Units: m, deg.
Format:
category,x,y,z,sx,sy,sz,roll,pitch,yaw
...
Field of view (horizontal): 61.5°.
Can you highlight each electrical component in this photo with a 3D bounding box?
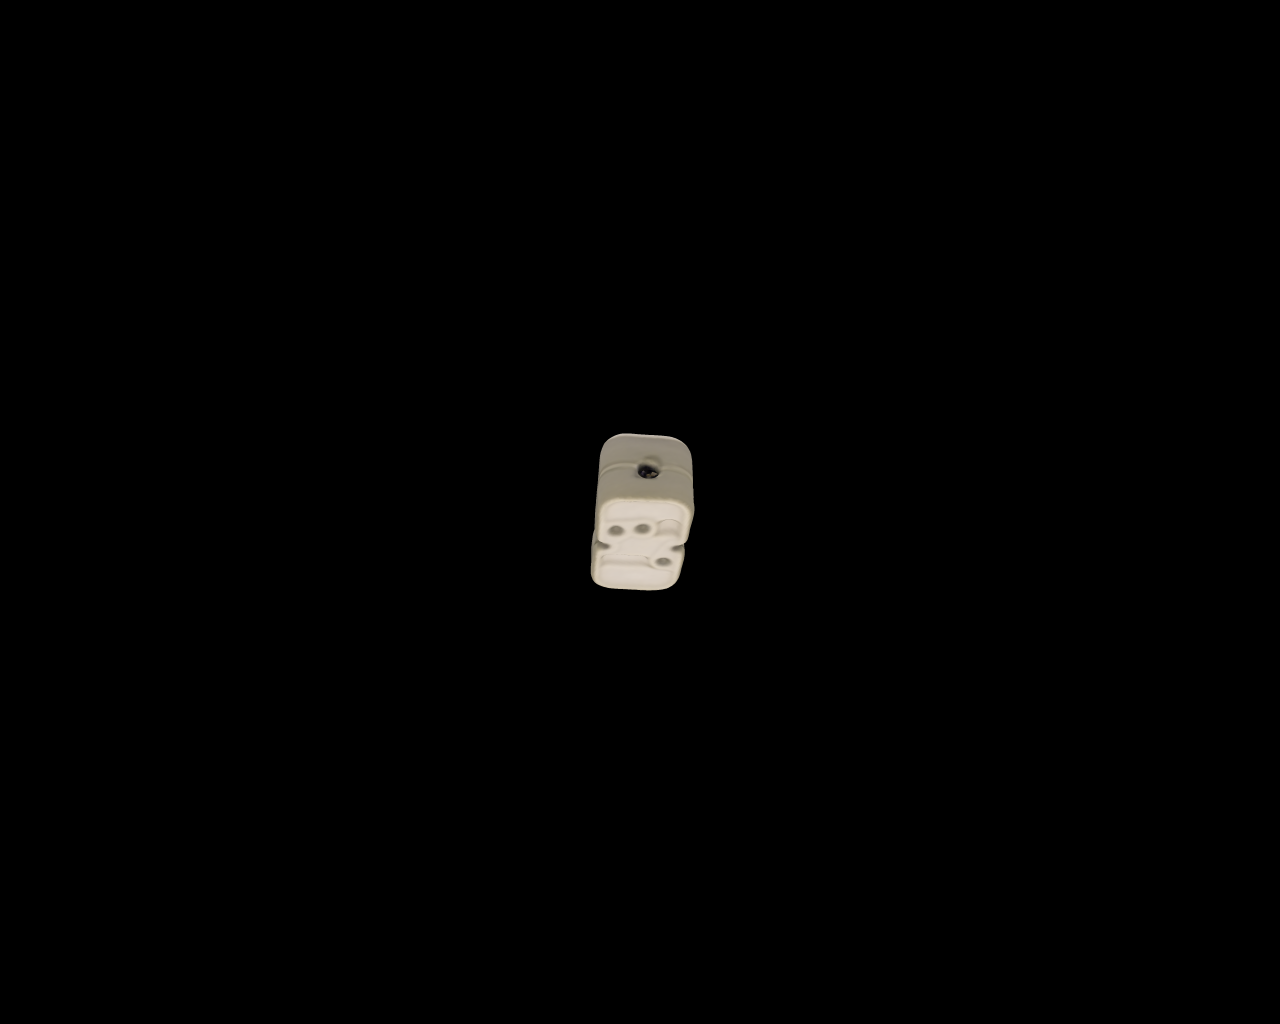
category,x,y,z,sx,sy,sz,roll,pitch,yaw
electrical component,0.001,-0.003,0.650,0.054,0.059,0.095,3,-37,-4
